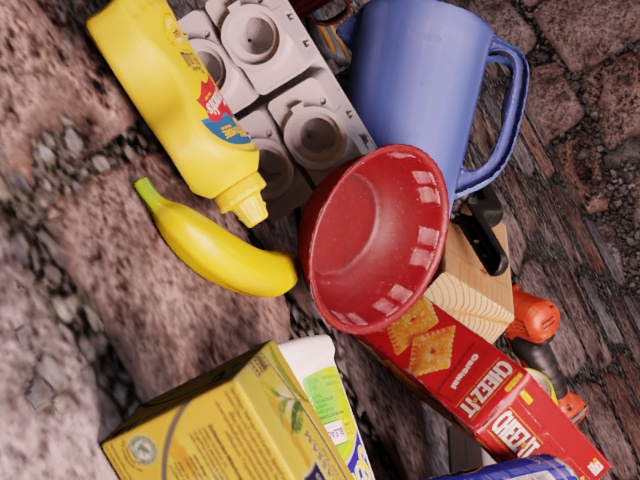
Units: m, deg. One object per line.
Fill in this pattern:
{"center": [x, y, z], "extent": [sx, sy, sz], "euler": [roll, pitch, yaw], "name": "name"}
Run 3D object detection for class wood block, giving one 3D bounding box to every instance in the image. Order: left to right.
{"center": [0.145, 0.038, 1.156], "extent": [0.090, 0.090, 0.206], "euler": [32, 26, -9], "name": "wood block"}

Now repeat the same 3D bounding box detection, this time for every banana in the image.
{"center": [-0.061, 0.010, 0.803], "extent": [0.197, 0.037, 0.069], "euler": [33, 35, -53], "name": "banana"}

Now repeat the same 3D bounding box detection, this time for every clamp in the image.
{"center": [0.136, -0.043, 1.133], "extent": [0.164, 0.036, 0.209], "euler": [32, 24, 3], "name": "clamp"}

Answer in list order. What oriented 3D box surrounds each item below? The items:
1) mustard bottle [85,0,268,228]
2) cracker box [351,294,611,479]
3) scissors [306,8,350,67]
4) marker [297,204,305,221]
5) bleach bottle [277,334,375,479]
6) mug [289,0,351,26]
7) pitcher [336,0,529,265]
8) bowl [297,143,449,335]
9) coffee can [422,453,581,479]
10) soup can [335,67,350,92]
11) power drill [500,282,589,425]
{"center": [-0.098, -0.094, 0.805], "extent": [0.191, 0.058, 0.096], "euler": [58, 14, -2], "name": "mustard bottle"}
{"center": [0.129, 0.130, 0.933], "extent": [0.164, 0.072, 0.214], "euler": [45, -4, -37], "name": "cracker box"}
{"center": [-0.020, -0.306, 1.355], "extent": [0.201, 0.016, 0.096], "euler": [57, 20, -11], "name": "scissors"}
{"center": [-0.006, 0.001, 0.975], "extent": [0.020, 0.020, 0.121], "euler": [41, 29, -45], "name": "marker"}
{"center": [0.012, 0.191, 0.710], "extent": [0.102, 0.068, 0.251], "euler": [1, 65, -67], "name": "bleach bottle"}
{"center": [-0.011, -0.307, 1.281], "extent": [0.117, 0.082, 0.093], "euler": [49, 23, -31], "name": "mug"}
{"center": [0.089, -0.093, 0.998], "extent": [0.144, 0.149, 0.243], "euler": [18, 79, -38], "name": "pitcher"}
{"center": [0.034, -0.006, 0.877], "extent": [0.055, 0.162, 0.162], "euler": [23, -11, 43], "name": "bowl"}
{"center": [0.114, 0.216, 0.770], "extent": [0.140, 0.103, 0.103], "euler": [-5, 62, -28], "name": "coffee can"}
{"center": [0.053, -0.124, 1.110], "extent": [0.102, 0.069, 0.068], "euler": [39, 29, -35], "name": "soup can"}
{"center": [0.231, 0.131, 1.261], "extent": [0.185, 0.057, 0.187], "euler": [22, -37, 61], "name": "power drill"}
